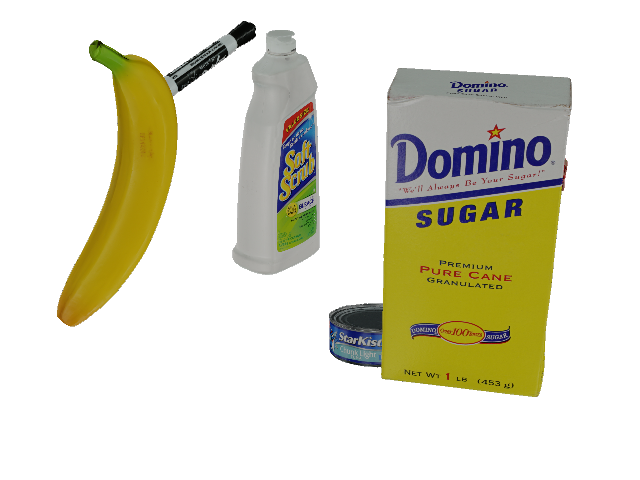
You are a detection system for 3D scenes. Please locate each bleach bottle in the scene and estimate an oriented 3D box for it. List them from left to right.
[{"bbox_3d":[-0.047,-0.096,1.138,0.068,0.251,0.102,21,32,36],"label":"bleach bottle"}]

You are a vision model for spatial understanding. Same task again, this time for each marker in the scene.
[{"bbox_3d":[-0.103,-0.165,0.972,0.121,0.020,0.020,-42,23,-28],"label":"marker"}]

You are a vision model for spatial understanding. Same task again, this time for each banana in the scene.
[{"bbox_3d":[-0.125,-0.035,0.666,0.069,0.198,0.037,-7,34,-32],"label":"banana"}]

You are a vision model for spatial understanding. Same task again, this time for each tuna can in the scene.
[{"bbox_3d":[0.050,0.081,0.914,0.086,0.034,0.086,1,11,0],"label":"tuna can"}]

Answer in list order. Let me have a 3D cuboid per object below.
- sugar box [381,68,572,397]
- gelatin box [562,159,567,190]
[{"bbox_3d":[0.081,-0.002,0.578,0.093,0.176,0.048,5,31,11],"label":"sugar box"},{"bbox_3d":[0.132,-0.065,0.798,0.089,0.030,0.073,-6,38,-2],"label":"gelatin box"}]
